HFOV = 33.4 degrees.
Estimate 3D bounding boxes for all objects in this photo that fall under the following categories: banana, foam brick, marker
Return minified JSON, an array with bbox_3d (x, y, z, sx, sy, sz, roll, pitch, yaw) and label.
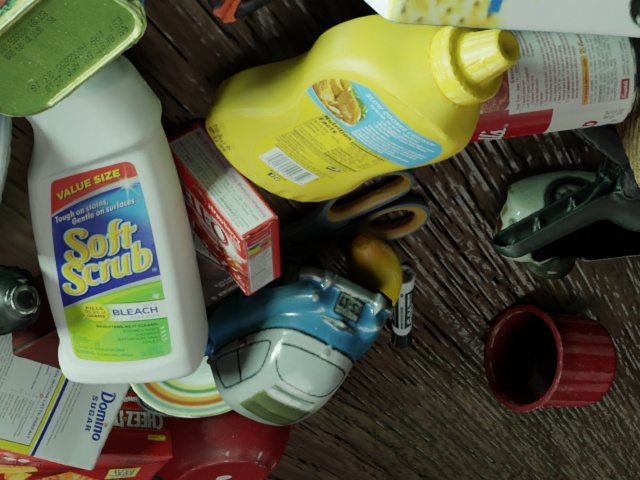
[{"bbox_3d":[0.026,0.046,0.824,0.069,0.037,0.198,-6,156,-24],"label":"banana"},{"bbox_3d":[-0.182,0.063,0.794,0.053,0.051,0.078,-29,144,26],"label":"foam brick"},{"bbox_3d":[0.069,0.059,0.890,0.020,0.020,0.121,-9,148,-2],"label":"marker"}]

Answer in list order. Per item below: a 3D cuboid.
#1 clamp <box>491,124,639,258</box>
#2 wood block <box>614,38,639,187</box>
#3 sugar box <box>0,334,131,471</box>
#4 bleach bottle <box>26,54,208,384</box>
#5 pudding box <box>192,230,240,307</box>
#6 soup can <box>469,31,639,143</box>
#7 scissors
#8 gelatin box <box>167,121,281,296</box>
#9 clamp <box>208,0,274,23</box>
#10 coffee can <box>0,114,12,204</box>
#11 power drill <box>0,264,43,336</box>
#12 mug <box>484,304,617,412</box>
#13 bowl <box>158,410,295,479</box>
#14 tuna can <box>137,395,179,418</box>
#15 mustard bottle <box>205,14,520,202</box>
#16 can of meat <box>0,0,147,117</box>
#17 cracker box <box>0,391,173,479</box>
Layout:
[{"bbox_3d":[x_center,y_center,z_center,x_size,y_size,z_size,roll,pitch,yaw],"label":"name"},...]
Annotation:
[{"bbox_3d":[0.196,-0.052,0.701,0.171,0.039,0.120,-8,121,-15],"label":"clamp"},{"bbox_3d":[0.282,-0.105,0.625,0.206,0.091,0.090,-9,148,-2],"label":"wood block"},{"bbox_3d":[-0.232,0.113,0.820,0.048,0.093,0.176,18,171,41],"label":"sugar box"},{"bbox_3d":[-0.132,-0.019,0.632,0.102,0.068,0.251,-2,133,5],"label":"bleach bottle"},{"bbox_3d":[-0.120,0.021,0.749,0.114,0.039,0.090,-31,136,27],"label":"pudding box"},{"bbox_3d":[0.124,-0.095,0.615,0.102,0.068,0.068,-8,148,-4],"label":"soup can"},{"bbox_3d":[-0.005,0.001,0.780,0.202,0.016,0.096,-31,143,31],"label":"scissors"},{"bbox_3d":[-0.061,-0.019,0.663,0.030,0.089,0.073,-33,156,-18],"label":"gelatin box"},{"bbox_3d":[0.010,-0.180,0.476,0.164,0.036,0.210,7,141,-25],"label":"clamp"},{"bbox_3d":[-0.244,-0.047,0.552,0.140,0.103,0.103,11,142,-31],"label":"coffee can"},{"bbox_3d":[-0.280,0.020,0.642,0.187,0.057,0.185,25,159,-38],"label":"power drill"},{"bbox_3d":[0.199,0.105,0.950,0.081,0.093,0.117,7,175,-34],"label":"mug"},{"bbox_3d":[-0.099,0.210,1.049,0.162,0.055,0.162,-8,148,-5],"label":"bowl"},{"bbox_3d":[-0.116,0.120,0.920,0.086,0.034,0.086,-7,148,-5],"label":"tuna can"},{"bbox_3d":[0.028,-0.074,0.571,0.096,0.058,0.192,35,150,-29],"label":"mustard bottle"},{"bbox_3d":[-0.127,-0.116,0.493,0.102,0.084,0.057,-31,143,30],"label":"can of meat"},{"bbox_3d":[-0.250,0.209,0.986,0.164,0.072,0.214,8,144,-27],"label":"cracker box"}]
